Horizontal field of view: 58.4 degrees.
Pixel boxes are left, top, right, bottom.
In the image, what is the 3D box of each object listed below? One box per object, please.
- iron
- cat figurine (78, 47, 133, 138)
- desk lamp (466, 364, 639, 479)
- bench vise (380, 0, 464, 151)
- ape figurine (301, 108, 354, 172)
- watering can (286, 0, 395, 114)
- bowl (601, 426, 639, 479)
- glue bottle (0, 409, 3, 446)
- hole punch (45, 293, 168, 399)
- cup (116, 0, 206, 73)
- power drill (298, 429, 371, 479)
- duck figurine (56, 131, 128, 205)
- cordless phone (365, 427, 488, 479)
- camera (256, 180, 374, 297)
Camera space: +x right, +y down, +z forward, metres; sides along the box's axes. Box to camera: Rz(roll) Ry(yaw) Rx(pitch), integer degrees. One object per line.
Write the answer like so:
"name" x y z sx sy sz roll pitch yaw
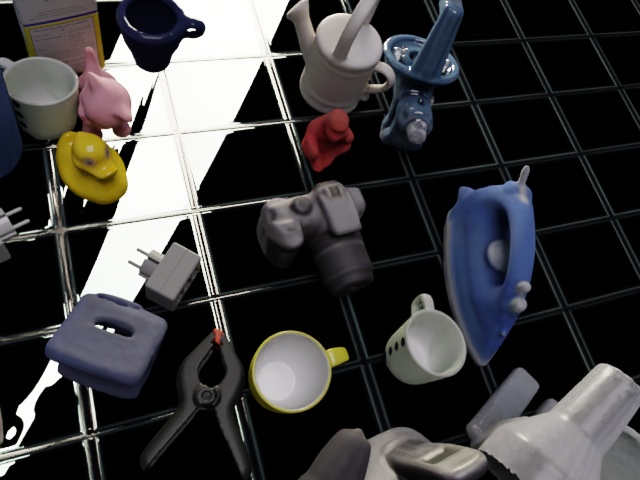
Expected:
"iron" 0.248 0.031 0.775 0.119 0.141 0.258 11 64 -11
"cat figurine" -0.280 -0.187 0.736 0.067 0.117 0.127 -15 71 -21
"desk lamp" 0.253 0.222 0.650 0.118 0.213 0.204 46 63 7
"bench vise" 0.163 -0.244 0.830 0.122 0.219 0.207 -5 68 -18
"ape figurine" 0.015 -0.152 0.819 0.078 0.092 0.076 -2 67 -17
"watering can" 0.031 -0.278 0.822 0.173 0.194 0.101 13 64 -10
"bowl" 0.345 0.312 0.714 0.168 0.074 0.167 6 65 -13
"glue bottle" -0.338 0.154 0.535 0.037 0.173 0.078 -18 72 -22
"hole punch" -0.232 0.110 0.631 0.109 0.091 0.101 21 63 -6
"cup" -0.223 -0.283 0.809 0.118 0.095 0.091 -1 67 -16
"power drill" -0.038 0.292 0.538 0.075 0.208 0.230 29 62 -1
"duck figurine" -0.287 -0.103 0.714 0.104 0.086 0.078 46 63 7
"cordless phone" 0.083 0.254 0.603 0.148 0.185 0.094 -23 74 -23
"camera" 0.007 0.003 0.742 0.143 0.100 0.136 -15 71 -21
